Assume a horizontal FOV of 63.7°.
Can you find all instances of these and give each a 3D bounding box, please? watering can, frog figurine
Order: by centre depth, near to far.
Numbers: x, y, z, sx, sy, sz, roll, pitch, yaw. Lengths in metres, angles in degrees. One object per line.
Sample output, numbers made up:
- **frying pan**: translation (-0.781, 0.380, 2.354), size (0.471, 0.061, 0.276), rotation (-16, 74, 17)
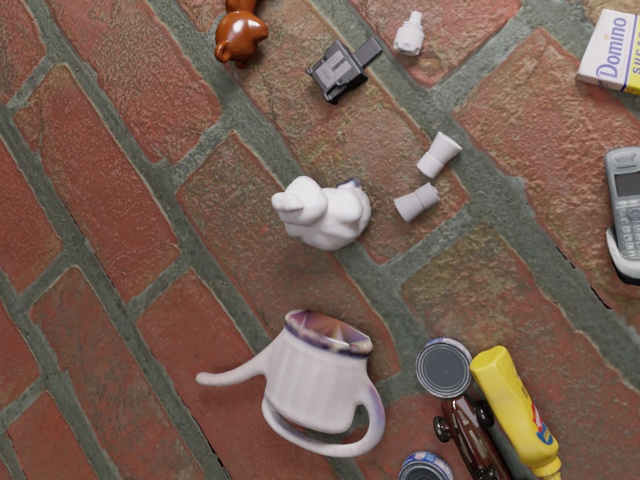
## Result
- **frog figurine**: translation (0.002, -0.040, 0.803), size (0.137, 0.160, 0.123), rotation (-9, 90, 22)
- **watering can**: translation (-0.048, 0.219, 0.858), size (0.349, 0.104, 0.223), rotation (18, 98, 20)
